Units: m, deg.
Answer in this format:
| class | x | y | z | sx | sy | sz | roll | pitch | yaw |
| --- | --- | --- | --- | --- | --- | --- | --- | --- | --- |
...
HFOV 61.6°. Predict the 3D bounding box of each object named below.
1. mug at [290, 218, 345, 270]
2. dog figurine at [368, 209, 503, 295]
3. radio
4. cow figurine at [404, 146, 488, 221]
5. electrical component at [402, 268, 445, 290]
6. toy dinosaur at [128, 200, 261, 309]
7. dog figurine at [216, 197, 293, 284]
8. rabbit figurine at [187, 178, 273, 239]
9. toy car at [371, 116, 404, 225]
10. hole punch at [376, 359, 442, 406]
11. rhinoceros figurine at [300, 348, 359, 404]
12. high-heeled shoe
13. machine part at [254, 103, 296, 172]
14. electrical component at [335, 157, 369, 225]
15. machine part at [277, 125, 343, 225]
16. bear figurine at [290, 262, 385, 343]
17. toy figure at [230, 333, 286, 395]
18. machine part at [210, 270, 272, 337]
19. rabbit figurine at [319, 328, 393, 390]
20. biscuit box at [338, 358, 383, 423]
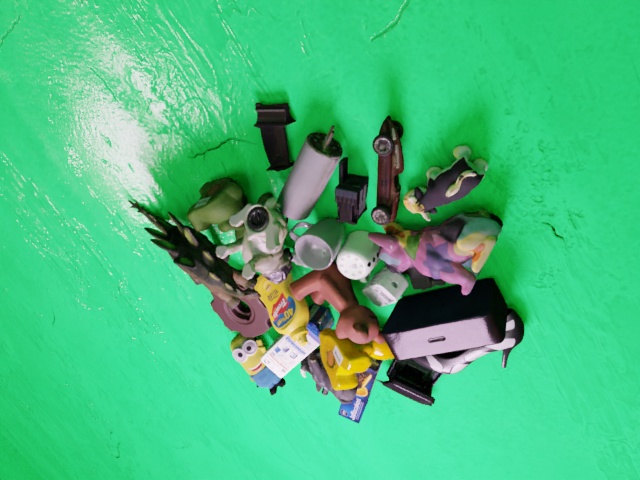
| class | x | y | z | sx | sy | sz | roll | pitch | yaw |
| --- | --- | --- | --- | --- | --- | --- | --- | --- | --- |
| mug | -0.002 | -0.003 | 1.099 | 0.110 | 0.107 | 0.080 | 25 | 126 | 15 |
| dog figurine | 0.206 | 0.000 | 1.004 | 0.219 | 0.108 | 0.191 | 24 | 128 | 14 |
| radio | 0.247 | 0.155 | 1.061 | 0.230 | 0.131 | 0.073 | -17 | 111 | 32 |
| cow figurine | 0.213 | -0.086 | 0.951 | 0.068 | 0.098 | 0.167 | 42 | 128 | -11 |
| electrical component | 0.206 | 0.074 | 1.100 | 0.094 | 0.021 | 0.063 | -7 | 116 | 29 |
| toy dinosaur | -0.289 | 0.023 | 1.209 | 0.472 | 0.105 | 0.198 | 26 | 162 | 41 |
| dog figurine | -0.098 | 0.002 | 1.105 | 0.172 | 0.190 | 0.121 | -49 | 69 | 13 |
| rabbit figurine | -0.171 | -0.054 | 1.167 | 0.159 | 0.121 | 0.170 | -21 | 127 | 26 |
| toy car | 0.126 | -0.122 | 0.976 | 0.053 | 0.089 | 0.201 | 12 | 122 | 19 |
| hole punch | 0.210 | 0.310 | 1.213 | 0.142 | 0.092 | 0.115 | 22 | 158 | 1 |
| rhinoceros figurine | 0.021 | 0.314 | 1.271 | 0.191 | 0.073 | 0.112 | 24 | 132 | 51 |
| high-heeled shoe | 0.286 | 0.195 | 1.103 | 0.249 | 0.086 | 0.145 | 2 | 118 | 19 |
| machine part | -0.086 | -0.202 | 1.061 | 0.084 | 0.039 | 0.138 | 4 | 119 | 17 |
| electrical component | 0.061 | -0.097 | 1.033 | 0.048 | 0.075 | 0.119 | 13 | 121 | 19 |
| machine part | -0.023 | -0.122 | 1.055 | 0.079 | 0.079 | 0.243 | 32 | 129 | 4 |
| bear figurine | 0.042 | 0.148 | 1.127 | 0.132 | 0.120 | 0.196 | -37 | 63 | 22 |
| toy figure | -0.164 | 0.317 | 1.392 | 0.180 | 0.082 | 0.089 | 53 | 155 | -20 |
| machine part | -0.187 | 0.160 | 1.322 | 0.180 | 0.056 | 0.179 | 13 | 125 | 19 |
| rabbit figurine | 0.090 | 0.237 | 1.189 | 0.163 | 0.173 | 0.121 | -125 | 36 | -46 |
| biscuit box | 0.097 | 0.353 | 1.301 | 0.063 | 0.059 | 0.202 | 21 | 126 | 13 |
